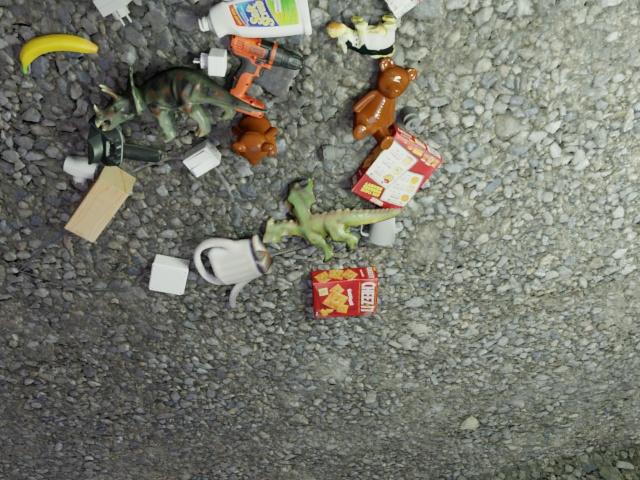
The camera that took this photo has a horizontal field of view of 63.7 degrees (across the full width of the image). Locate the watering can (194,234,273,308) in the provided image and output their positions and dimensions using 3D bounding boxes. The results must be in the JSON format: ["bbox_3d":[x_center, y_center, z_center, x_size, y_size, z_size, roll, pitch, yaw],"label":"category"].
[{"bbox_3d":[-0.252,0.095,1.611,0.224,0.106,0.340,-15,139,6],"label":"watering can"}]

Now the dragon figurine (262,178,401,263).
[{"bbox_3d":[0.005,-0.075,1.490,0.406,0.125,0.240,-30,115,26],"label":"dragon figurine"}]
